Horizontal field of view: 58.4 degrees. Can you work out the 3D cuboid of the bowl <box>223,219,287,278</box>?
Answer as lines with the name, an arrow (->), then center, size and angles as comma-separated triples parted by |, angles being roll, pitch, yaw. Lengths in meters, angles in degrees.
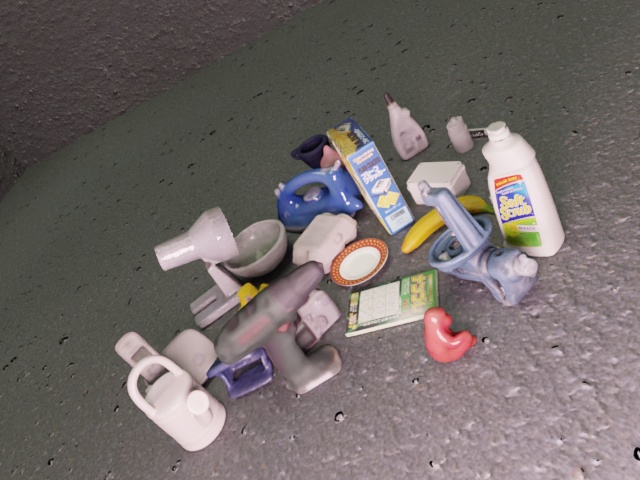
bowl -> -0.138, 0.032, 1.335 | 0.167, 0.075, 0.167 | -23, 34, 17

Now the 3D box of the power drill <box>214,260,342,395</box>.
power drill -> -0.052, 0.159, 0.971 | 0.229, 0.209, 0.075 | -32, 33, 3

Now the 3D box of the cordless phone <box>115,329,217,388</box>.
cordless phone -> -0.298, 0.223, 1.126 | 0.093, 0.185, 0.148 | 8, 51, 46

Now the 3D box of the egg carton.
egg carton -> 0.011, 0.004, 1.246 | 0.107, 0.070, 0.150 | 6, 50, 45

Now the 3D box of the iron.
iron -> -0.023, -0.104, 1.349 | 0.257, 0.142, 0.118 | -14, 38, 28

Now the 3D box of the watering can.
watering can -> -0.254, 0.277, 1.007 | 0.172, 0.195, 0.101 | -17, 36, 25

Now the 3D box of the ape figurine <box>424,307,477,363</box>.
ape figurine -> 0.191, 0.140, 0.891 | 0.076, 0.092, 0.077 | -34, 33, 0

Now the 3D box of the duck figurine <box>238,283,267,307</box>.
duck figurine -> -0.136, 0.126, 1.201 | 0.077, 0.086, 0.104 | -9, 40, 33

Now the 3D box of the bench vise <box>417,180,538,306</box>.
bench vise -> 0.249, -0.009, 0.915 | 0.206, 0.220, 0.122 | 2, 47, 42

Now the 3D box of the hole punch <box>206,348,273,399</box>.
hole punch -> -0.153, 0.228, 1.080 | 0.108, 0.091, 0.101 | -28, 33, 10

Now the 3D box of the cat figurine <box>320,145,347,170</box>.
cat figurine -> 0.055, -0.193, 1.419 | 0.128, 0.118, 0.067 | -41, 33, -11

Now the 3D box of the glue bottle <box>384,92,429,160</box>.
glue bottle -> 0.192, -0.276, 1.355 | 0.078, 0.174, 0.037 | -32, 33, 4

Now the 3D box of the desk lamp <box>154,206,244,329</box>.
desk lamp -> -0.251, 0.056, 1.275 | 0.203, 0.214, 0.117 | -37, 33, -5

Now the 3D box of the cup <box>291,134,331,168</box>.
cup -> -0.013, -0.216, 1.529 | 0.117, 0.095, 0.092 | -12, 39, 30

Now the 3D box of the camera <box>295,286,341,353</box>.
camera -> -0.059, 0.139, 1.104 | 0.143, 0.101, 0.136 | -43, 34, -14
